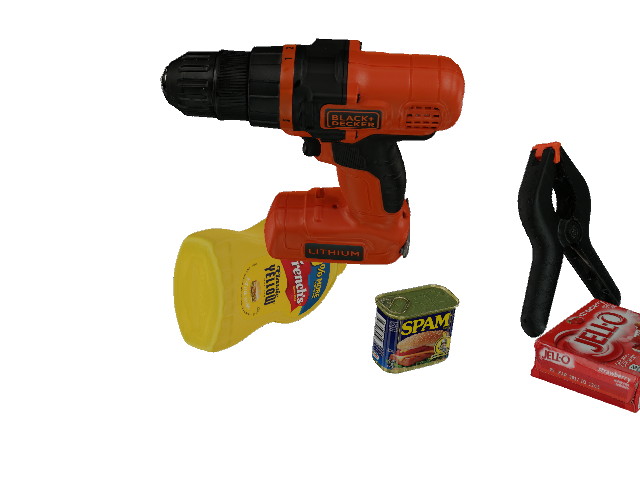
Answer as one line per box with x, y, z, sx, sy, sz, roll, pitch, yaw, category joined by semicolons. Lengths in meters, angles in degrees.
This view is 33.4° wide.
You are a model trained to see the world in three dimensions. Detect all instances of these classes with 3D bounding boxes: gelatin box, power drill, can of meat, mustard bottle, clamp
0.191;0.073;0.697;0.073;0.030;0.089;19;27;36;gelatin box
-0.005;-0.055;0.706;0.184;0.057;0.188;4;-32;3;power drill
0.114;0.109;1.306;0.101;0.084;0.057;-9;30;-26;can of meat
-0.039;0.026;0.913;0.058;0.096;0.191;11;18;38;mustard bottle
0.208;0.001;0.954;0.120;0.171;0.039;-25;9;-39;clamp
